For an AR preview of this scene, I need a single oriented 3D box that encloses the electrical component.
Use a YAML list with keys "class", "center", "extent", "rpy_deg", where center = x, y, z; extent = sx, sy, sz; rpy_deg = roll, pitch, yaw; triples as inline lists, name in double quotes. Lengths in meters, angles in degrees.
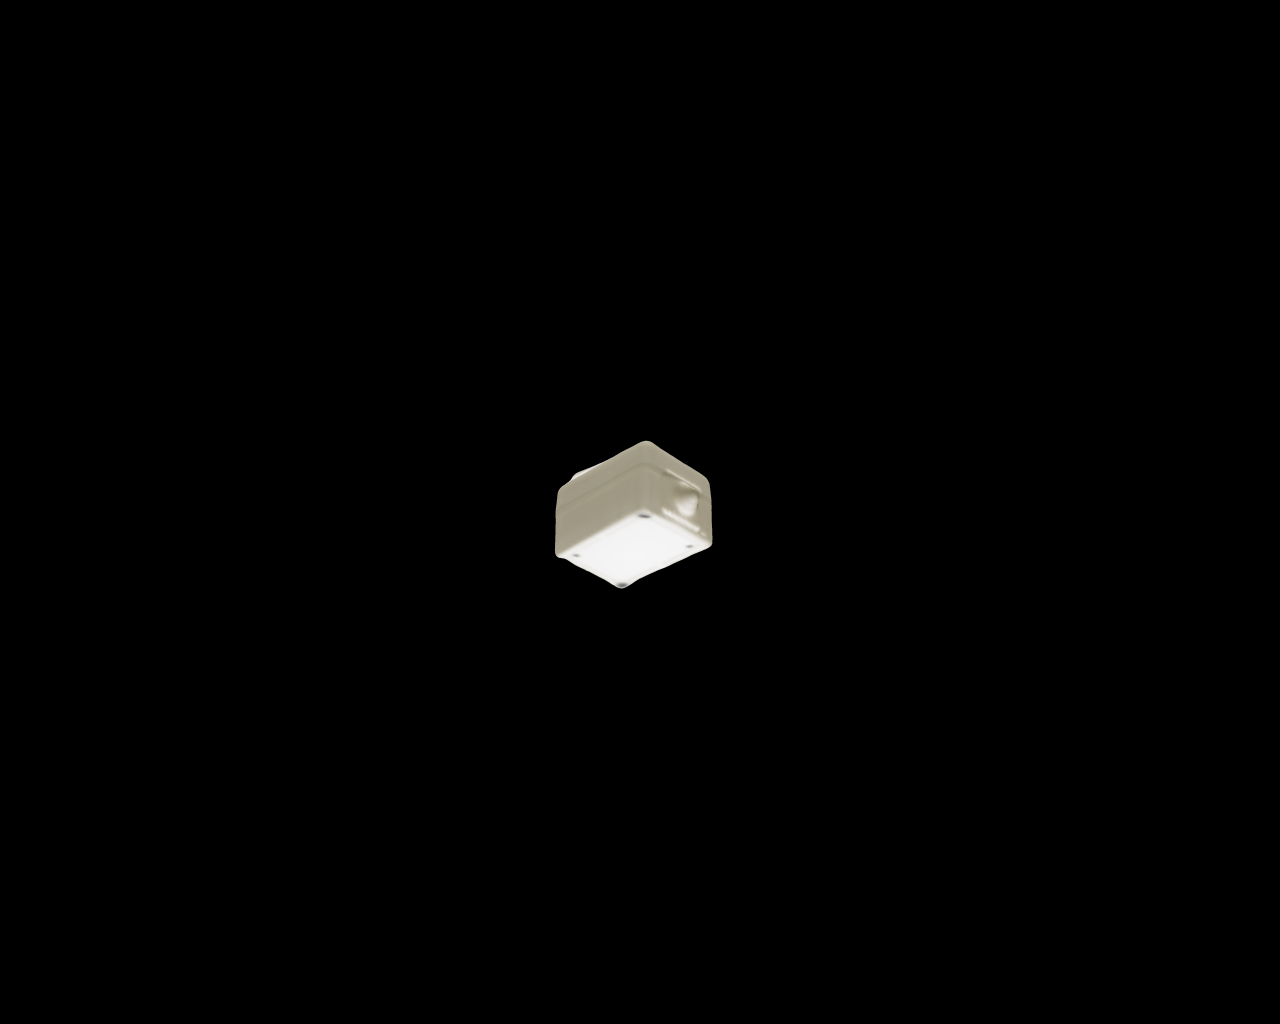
- class: "electrical component"
  center: [0.001, -0.003, 0.650]
  extent: [0.096, 0.061, 0.061]
  rpy_deg: [-27, -42, 36]
